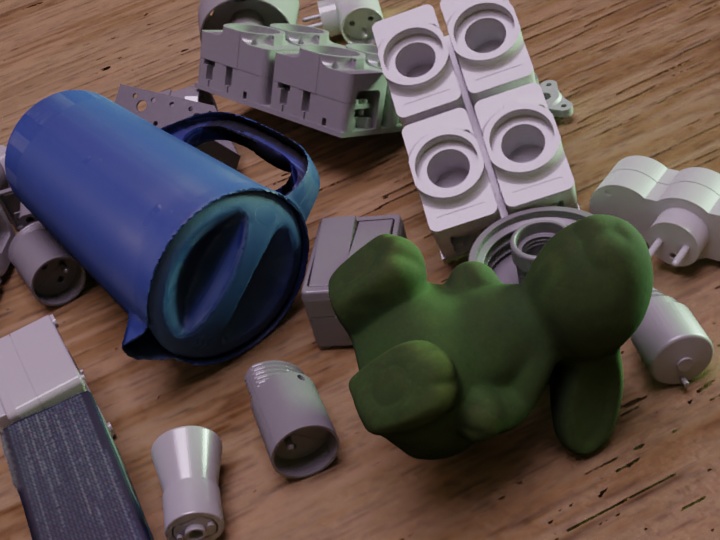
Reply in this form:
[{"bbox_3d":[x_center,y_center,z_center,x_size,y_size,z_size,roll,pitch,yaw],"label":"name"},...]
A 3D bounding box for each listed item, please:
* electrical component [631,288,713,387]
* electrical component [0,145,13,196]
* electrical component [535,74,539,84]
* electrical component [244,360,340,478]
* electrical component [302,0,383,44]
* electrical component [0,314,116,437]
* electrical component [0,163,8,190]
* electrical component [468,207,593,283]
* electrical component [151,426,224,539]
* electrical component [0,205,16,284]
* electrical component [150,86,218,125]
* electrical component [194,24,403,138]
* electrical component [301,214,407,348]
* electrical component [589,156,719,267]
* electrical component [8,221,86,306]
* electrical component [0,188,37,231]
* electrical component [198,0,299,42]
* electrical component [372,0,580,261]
[{"bbox_3d":[0.187,0.036,0.668,0.040,0.040,0.078,-16,39,-1],"label":"electrical component"},{"bbox_3d":[-0.356,-0.080,0.979,0.079,0.043,0.077,24,53,39],"label":"electrical component"},{"bbox_3d":[0.099,-0.129,0.868,0.089,0.055,0.050,5,64,23],"label":"electrical component"},{"bbox_3d":[-0.046,0.087,0.680,0.043,0.043,0.081,-21,40,-7],"label":"electrical component"},{"bbox_3d":[-0.019,-0.255,1.076,0.079,0.043,0.077,-14,39,3],"label":"electrical component"},{"bbox_3d":[-0.217,0.081,0.729,0.061,0.061,0.096,-28,41,-15],"label":"electrical component"},{"bbox_3d":[-0.340,-0.074,0.920,0.078,0.040,0.040,-30,41,-27],"label":"electrical component"},{"bbox_3d":[0.123,0.002,0.713,0.108,0.060,0.108,-9,40,8],"label":"electrical component"},{"bbox_3d":[-0.102,0.132,0.648,0.044,0.044,0.065,-16,44,-1],"label":"electrical component"},{"bbox_3d":[-0.340,0.011,0.852,0.089,0.061,0.150,-7,40,10],"label":"electrical component"},{"bbox_3d":[-0.164,-0.142,0.989,0.055,0.048,0.066,-11,39,17],"label":"electrical component"},{"bbox_3d":[-0.042,-0.171,0.938,0.186,0.060,0.105,24,25,38],"label":"electrical component"},{"bbox_3d":[0.000,0.000,0.755,0.062,0.061,0.096,-4,41,14],"label":"electrical component"},{"bbox_3d":[0.218,-0.028,0.723,0.138,0.052,0.073,18,49,34],"label":"electrical component"},{"bbox_3d":[-0.255,-0.009,0.863,0.043,0.043,0.081,-30,41,-18],"label":"electrical component"},{"bbox_3d":[-0.264,-0.054,0.920,0.081,0.042,0.063,-17,41,-1],"label":"electrical component"},{"bbox_3d":[-0.109,-0.241,1.048,0.099,0.099,0.064,-10,46,6],"label":"electrical component"},{"bbox_3d":[0.083,-0.115,0.796,0.105,0.060,0.186,-18,65,8],"label":"electrical component"}]
